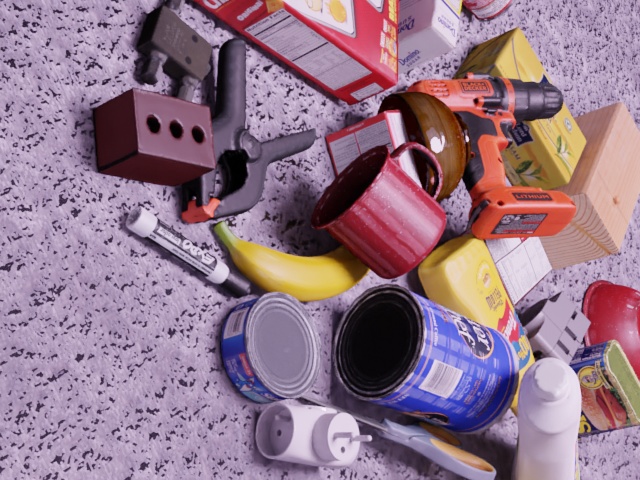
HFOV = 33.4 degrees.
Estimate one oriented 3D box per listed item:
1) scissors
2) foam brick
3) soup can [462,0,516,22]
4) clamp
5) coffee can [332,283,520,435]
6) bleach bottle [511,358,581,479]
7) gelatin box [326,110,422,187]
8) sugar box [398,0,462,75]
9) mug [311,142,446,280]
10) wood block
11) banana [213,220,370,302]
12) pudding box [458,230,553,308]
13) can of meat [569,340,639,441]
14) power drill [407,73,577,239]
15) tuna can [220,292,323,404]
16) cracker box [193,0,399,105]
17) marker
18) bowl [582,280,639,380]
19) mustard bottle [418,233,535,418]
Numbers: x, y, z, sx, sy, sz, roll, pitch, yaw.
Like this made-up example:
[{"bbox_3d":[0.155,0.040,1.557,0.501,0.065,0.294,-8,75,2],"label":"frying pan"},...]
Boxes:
[{"bbox_3d":[0.064,0.164,0.943,0.201,0.096,0.016,27,96,-11],"label":"scissors"},{"bbox_3d":[-0.124,-0.076,0.805,0.078,0.051,0.053,8,70,-48],"label":"foam brick"},{"bbox_3d":[0.177,-0.311,1.237,0.102,0.069,0.068,35,51,-35],"label":"soup can"},{"bbox_3d":[-0.061,-0.073,0.888,0.120,0.039,0.171,37,55,-28],"label":"clamp"},{"bbox_3d":[0.095,0.107,0.944,0.140,0.103,0.103,25,57,-41],"label":"coffee can"},{"bbox_3d":[0.207,0.186,0.975,0.251,0.068,0.102,74,23,-56],"label":"bleach bottle"},{"bbox_3d":[0.052,-0.067,0.988,0.030,0.073,0.089,-11,83,-51],"label":"gelatin box"},{"bbox_3d":[0.103,-0.256,1.110,0.048,0.094,0.176,35,52,-35],"label":"sugar box"},{"bbox_3d":[0.060,-0.030,0.914,0.081,0.093,0.117,42,79,-17],"label":"mug"},{"bbox_3d":[0.327,-0.069,1.297,0.090,0.090,0.205,55,42,-19],"label":"wood block"},{"bbox_3d":[-0.006,0.019,0.915,0.197,0.037,0.069,4,72,-48],"label":"banana"},{"bbox_3d":[0.201,0.017,1.157,0.113,0.039,0.090,-31,100,-48],"label":"pudding box"},{"bbox_3d":[0.301,0.165,1.172,0.102,0.084,0.057,59,36,-15],"label":"can of meat"},{"bbox_3d":[0.193,-0.091,1.098,0.184,0.057,0.188,-4,55,-20],"label":"power drill"},{"bbox_3d":[-0.039,0.087,0.851,0.086,0.034,0.086,22,59,-43],"label":"tuna can"},{"bbox_3d":[-0.018,-0.245,0.982,0.213,0.072,0.164,28,54,-39],"label":"cracker box"},{"bbox_3d":[-0.098,0.012,0.824,0.121,0.020,0.020,36,50,-34],"label":"marker"},{"bbox_3d":[0.388,0.121,1.317,0.161,0.055,0.162,22,59,-42],"label":"bowl"},{"bbox_3d":[0.167,0.094,1.069,0.096,0.058,0.191,-37,104,-54],"label":"mustard bottle"}]
